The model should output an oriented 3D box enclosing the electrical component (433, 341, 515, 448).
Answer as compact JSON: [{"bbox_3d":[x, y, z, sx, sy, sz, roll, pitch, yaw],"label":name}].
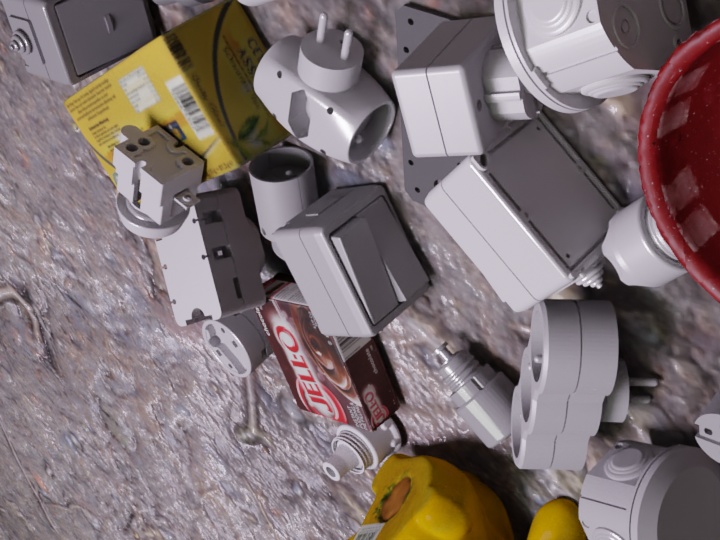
[{"bbox_3d":[0.078,0.079,0.701,0.078,0.040,0.040,48,147,5],"label":"electrical component"}]

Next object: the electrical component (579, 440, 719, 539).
[{"bbox_3d":[0.169,0.137,0.614,0.051,0.080,0.080,4,124,54],"label":"electrical component"}]

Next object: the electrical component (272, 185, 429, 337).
[{"bbox_3d":[0.000,0.000,0.697,0.061,0.062,0.096,-2,120,51],"label":"electrical component"}]

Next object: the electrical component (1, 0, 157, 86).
[{"bbox_3d":[-0.194,-0.169,0.735,0.061,0.096,0.061,21,136,37],"label":"electrical component"}]

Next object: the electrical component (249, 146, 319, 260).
[{"bbox_3d":[-0.048,-0.039,0.735,0.043,0.043,0.081,25,139,34],"label":"electrical component"}]

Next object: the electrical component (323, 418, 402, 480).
[{"bbox_3d":[-0.002,0.136,0.830,0.048,0.062,0.048,31,142,28],"label":"electrical component"}]

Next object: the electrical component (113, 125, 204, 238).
[{"bbox_3d":[-0.132,-0.054,0.696,0.066,0.048,0.055,38,138,19],"label":"electrical component"}]

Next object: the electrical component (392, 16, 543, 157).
[{"bbox_3d":[0.067,-0.092,0.530,0.077,0.065,0.047,1,124,30],"label":"electrical component"}]

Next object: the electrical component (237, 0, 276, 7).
[{"bbox_3d":[-0.039,-0.171,0.602,0.065,0.044,0.044,10,129,39],"label":"electrical component"}]

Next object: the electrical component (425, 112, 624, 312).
[{"bbox_3d":[0.090,-0.025,0.566,0.096,0.062,0.061,50,147,1],"label":"electrical component"}]

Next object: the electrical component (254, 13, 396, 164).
[{"bbox_3d":[-0.019,-0.113,0.629,0.077,0.043,0.079,38,144,20],"label":"electrical component"}]

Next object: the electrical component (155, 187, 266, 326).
[{"bbox_3d":[-0.108,-0.011,0.785,0.050,0.056,0.089,-12,93,39],"label":"electrical component"}]

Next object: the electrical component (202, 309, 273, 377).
[{"bbox_3d":[-0.091,0.051,0.868,0.055,0.047,0.055,31,142,28],"label":"electrical component"}]

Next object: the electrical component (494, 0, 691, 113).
[{"bbox_3d":[0.099,-0.111,0.459,0.051,0.080,0.080,-11,113,48],"label":"electrical component"}]

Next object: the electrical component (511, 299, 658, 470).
[{"bbox_3d":[0.132,0.069,0.616,0.074,0.052,0.138,1,142,0],"label":"electrical component"}]

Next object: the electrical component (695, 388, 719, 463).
[{"bbox_3d":[0.197,0.073,0.548,0.040,0.046,0.040,31,142,28],"label":"electrical component"}]

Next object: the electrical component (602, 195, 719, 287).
[{"bbox_3d":[0.150,-0.019,0.518,0.043,0.043,0.062,51,146,0],"label":"electrical component"}]
